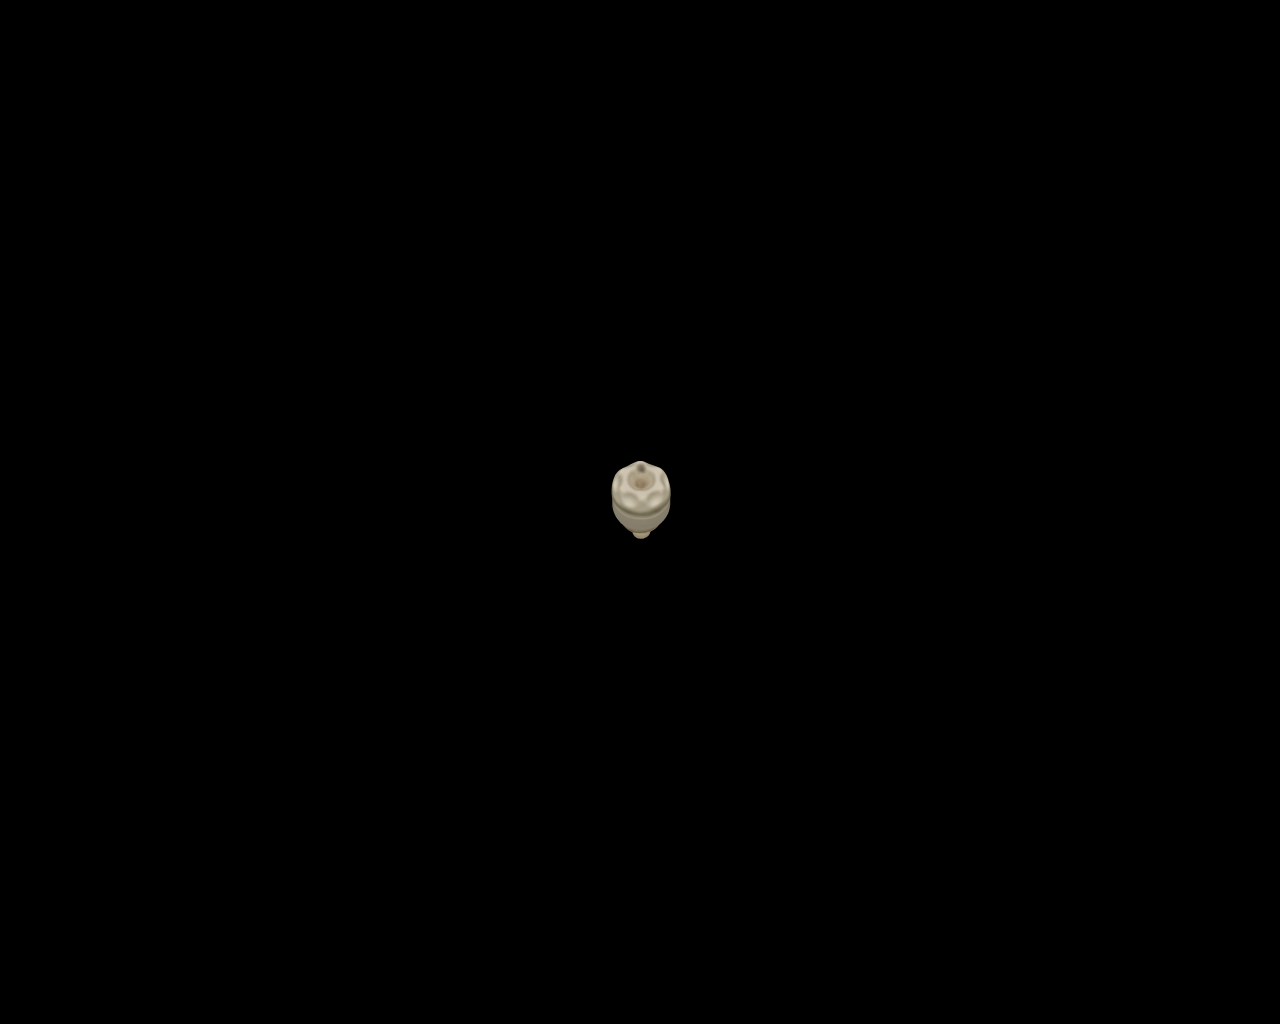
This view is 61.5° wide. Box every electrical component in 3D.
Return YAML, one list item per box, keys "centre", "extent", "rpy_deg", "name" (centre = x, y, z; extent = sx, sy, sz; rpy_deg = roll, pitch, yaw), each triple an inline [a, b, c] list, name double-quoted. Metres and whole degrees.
- centre: [0.001, -0.003, 0.650]
  extent: [0.035, 0.035, 0.061]
  rpy_deg: [0, -33, 0]
  name: "electrical component"
